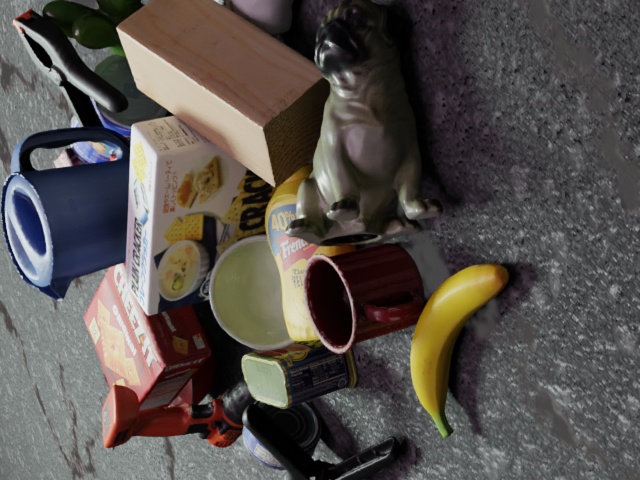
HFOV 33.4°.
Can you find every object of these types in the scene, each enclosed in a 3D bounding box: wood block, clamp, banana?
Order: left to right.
[{"bbox_3d":[-0.296,-0.191,1.254,0.171,0.039,0.120,49,145,4],"label":"clamp"},{"bbox_3d":[-0.088,-0.154,1.030,0.206,0.090,0.091,36,157,28],"label":"wood block"},{"bbox_3d":[0.011,0.255,1.134,0.165,0.036,0.210,7,136,18],"label":"clamp"},{"bbox_3d":[0.114,0.083,0.925,0.070,0.037,0.198,34,135,27],"label":"banana"}]

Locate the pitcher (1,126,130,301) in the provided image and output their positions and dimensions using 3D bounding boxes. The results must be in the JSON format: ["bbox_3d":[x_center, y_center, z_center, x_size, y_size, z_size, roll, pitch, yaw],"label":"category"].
[{"bbox_3d":[-0.238,-0.044,1.241,0.145,0.242,0.149,44,134,34],"label":"pitcher"}]

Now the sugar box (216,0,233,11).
[{"bbox_3d":[-0.122,-0.289,1.137,0.176,0.048,0.093,37,135,42],"label":"sugar box"}]

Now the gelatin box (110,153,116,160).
[{"bbox_3d":[-0.216,-0.080,1.349,0.030,0.089,0.073,19,120,55],"label":"gelatin box"}]

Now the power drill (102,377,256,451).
[{"bbox_3d":[-0.165,0.211,1.309,0.185,0.187,0.057,123,145,-54],"label":"power drill"}]

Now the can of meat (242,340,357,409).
[{"bbox_3d":[-0.024,0.138,1.133,0.102,0.083,0.057,1,104,60],"label":"can of meat"}]

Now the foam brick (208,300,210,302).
[{"bbox_3d":[-0.117,0.040,1.277,0.078,0.051,0.053,43,139,43],"label":"foam brick"}]

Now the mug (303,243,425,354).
[{"bbox_3d":[0.047,0.051,0.967,0.117,0.081,0.093,15,115,60],"label":"mug"}]

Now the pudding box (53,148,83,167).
[{"bbox_3d":[-0.293,-0.084,1.445,0.039,0.113,0.090,-33,80,35],"label":"pudding box"}]

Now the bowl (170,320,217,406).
[{"bbox_3d":[-0.183,0.156,1.440,0.162,0.055,0.162,33,130,49],"label":"bowl"}]

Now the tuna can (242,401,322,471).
[{"bbox_3d":[-0.042,0.213,1.197,0.086,0.086,0.034,54,143,31],"label":"tuna can"}]

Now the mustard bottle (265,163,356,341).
[{"bbox_3d":[-0.007,0.001,1.060,0.096,0.058,0.191,-10,93,41],"label":"mustard bottle"}]

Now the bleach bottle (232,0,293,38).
[{"bbox_3d":[-0.041,-0.281,0.989,0.103,0.068,0.251,46,143,35],"label":"bleach bottle"}]

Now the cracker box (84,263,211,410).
[{"bbox_3d":[-0.228,0.120,1.369,0.164,0.072,0.214,65,148,17],"label":"cracker box"}]

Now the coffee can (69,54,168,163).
[{"bbox_3d":[-0.259,-0.161,1.371,0.141,0.102,0.103,-41,68,58],"label":"coffee can"}]
